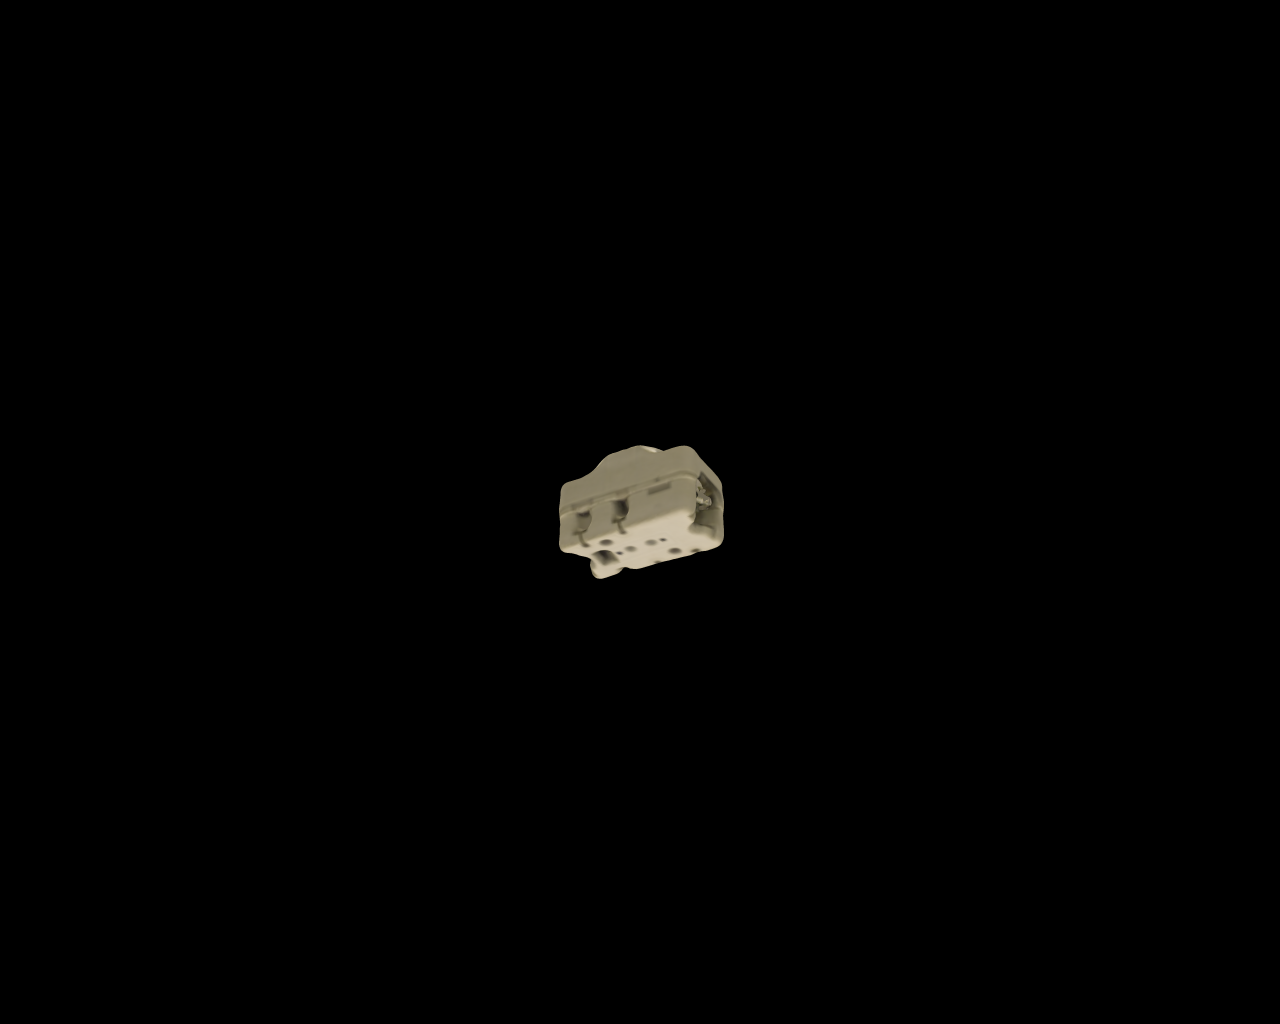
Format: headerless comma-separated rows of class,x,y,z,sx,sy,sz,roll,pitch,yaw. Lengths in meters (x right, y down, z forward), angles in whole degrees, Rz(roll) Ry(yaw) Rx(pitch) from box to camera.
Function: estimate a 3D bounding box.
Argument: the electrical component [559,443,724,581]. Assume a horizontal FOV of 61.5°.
electrical component,0.001,-0.003,0.650,0.089,0.056,0.050,-17,-36,24
